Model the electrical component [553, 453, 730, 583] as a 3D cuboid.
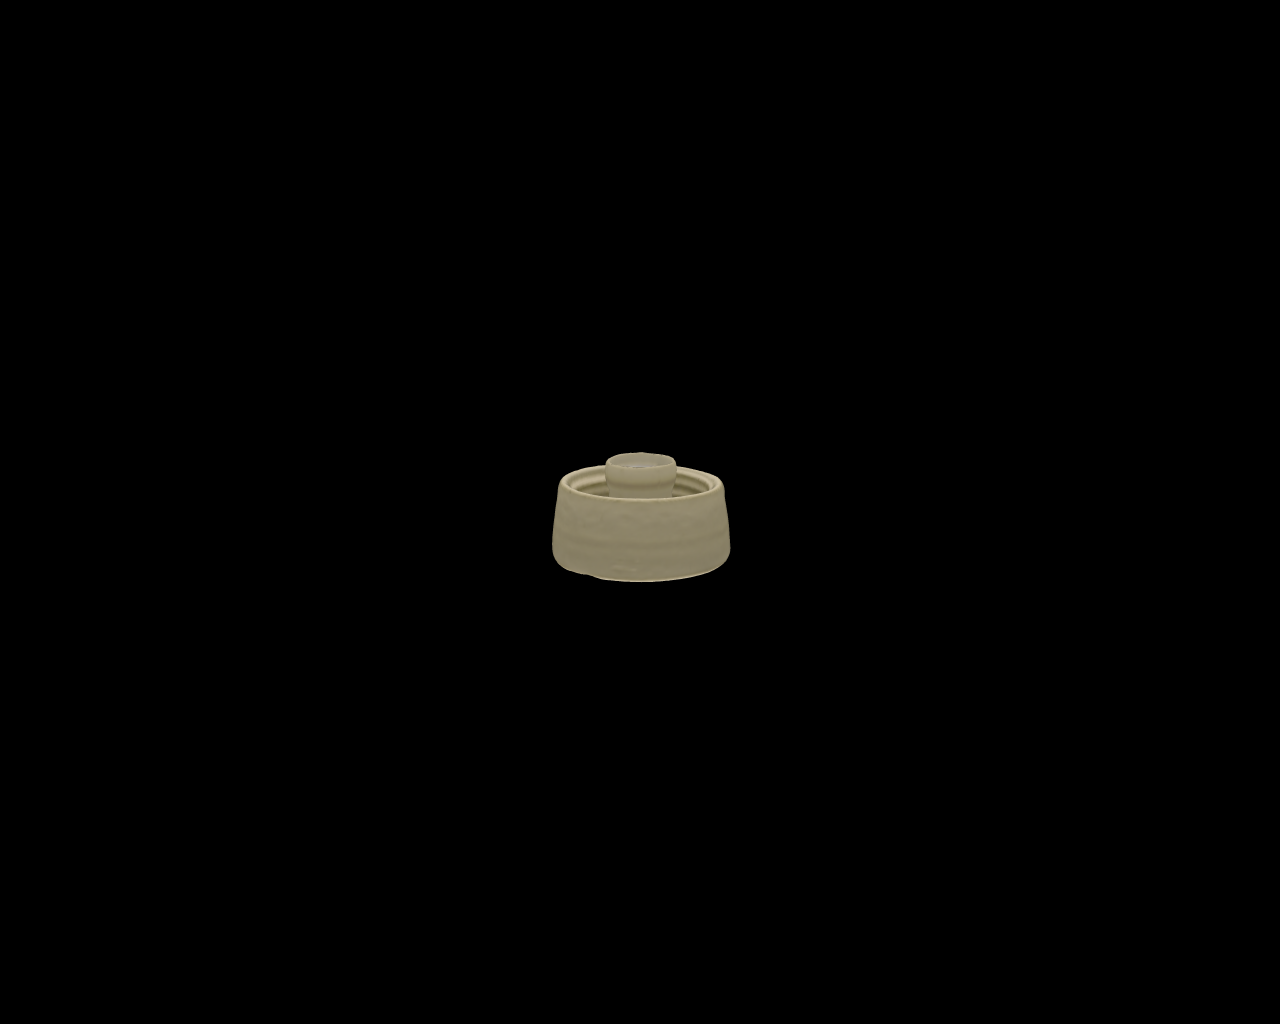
[{"bbox_3d":[0.001,-0.003,0.650,0.108,0.060,0.108,0,15,0],"label":"electrical component"}]
